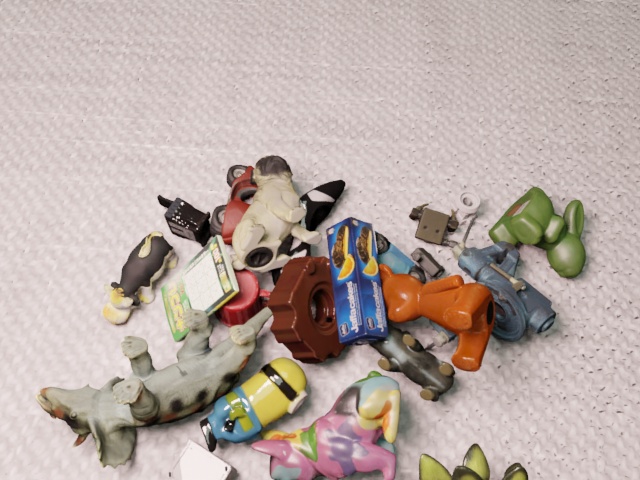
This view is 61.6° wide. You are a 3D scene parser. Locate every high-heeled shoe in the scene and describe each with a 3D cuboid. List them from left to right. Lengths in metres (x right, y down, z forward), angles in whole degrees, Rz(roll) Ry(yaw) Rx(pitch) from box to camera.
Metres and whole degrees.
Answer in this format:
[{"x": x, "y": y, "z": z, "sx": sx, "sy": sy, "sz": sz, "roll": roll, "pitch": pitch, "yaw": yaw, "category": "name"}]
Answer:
[{"x": -0.002, "y": -0.003, "z": 1.003, "sx": 0.249, "sy": 0.086, "sz": 0.145, "roll": -41, "pitch": 77, "yaw": -18, "category": "high-heeled shoe"}]

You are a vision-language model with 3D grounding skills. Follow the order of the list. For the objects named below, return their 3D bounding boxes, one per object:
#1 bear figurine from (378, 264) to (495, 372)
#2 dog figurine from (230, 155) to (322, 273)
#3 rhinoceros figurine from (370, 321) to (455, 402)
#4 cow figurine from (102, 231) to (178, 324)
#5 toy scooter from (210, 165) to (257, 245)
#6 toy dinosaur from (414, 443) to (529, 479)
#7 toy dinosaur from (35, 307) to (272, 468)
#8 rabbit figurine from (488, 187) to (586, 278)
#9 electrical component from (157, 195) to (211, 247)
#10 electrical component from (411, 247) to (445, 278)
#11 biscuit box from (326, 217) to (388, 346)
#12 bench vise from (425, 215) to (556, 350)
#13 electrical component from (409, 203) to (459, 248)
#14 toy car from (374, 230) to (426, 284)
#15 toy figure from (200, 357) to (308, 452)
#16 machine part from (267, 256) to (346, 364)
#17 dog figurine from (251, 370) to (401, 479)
[{"x": 0.164, "y": 0.109, "z": 0.838, "sx": 0.196, "sy": 0.120, "sz": 0.132, "roll": 5, "pitch": 33, "yaw": 31, "category": "bear figurine"}, {"x": -0.104, "y": -0.051, "z": 0.948, "sx": 0.172, "sy": 0.121, "sz": 0.191, "roll": -25, "pitch": 49, "yaw": -7, "category": "dog figurine"}, {"x": 0.140, "y": 0.183, "z": 0.893, "sx": 0.190, "sy": 0.112, "sz": 0.073, "roll": 36, "pitch": 98, "yaw": 14, "category": "rhinoceros figurine"}, {"x": -0.319, "y": 0.066, "z": 0.938, "sx": 0.068, "sy": 0.098, "sz": 0.167, "roll": 27, "pitch": 64, "yaw": 4, "category": "cow figurine"}, {"x": -0.127, "y": -0.065, "z": 1.029, "sx": 0.135, "sy": 0.075, "sz": 0.184, "roll": 10, "pitch": 58, "yaw": 3, "category": "toy scooter"}, {"x": 0.188, "y": 0.401, "z": 0.749, "sx": 0.471, "sy": 0.105, "sz": 0.198, "roll": -7, "pitch": 87, "yaw": -15, "category": "toy dinosaur"}, {"x": -0.214, "y": 0.219, "z": 0.843, "sx": 0.405, "sy": 0.192, "sz": 0.131, "roll": -15, "pitch": 48, "yaw": -28, "category": "toy dinosaur"}, {"x": 0.434, "y": -0.007, "z": 1.024, "sx": 0.170, "sy": 0.121, "sz": 0.159, "roll": 45, "pitch": 61, "yaw": -2, "category": "rabbit figurine"}, {"x": -0.261, "y": -0.041, "z": 1.008, "sx": 0.119, "sy": 0.074, "sz": 0.048, "roll": 24, "pitch": 63, "yaw": 7, "category": "electrical component"}, {"x": 0.199, "y": 0.042, "z": 0.985, "sx": 0.021, "sy": 0.094, "sz": 0.063, "roll": -48, "pitch": 69, "yaw": 16, "category": "electrical component"}, {"x": 0.059, "y": 0.067, "z": 0.873, "sx": 0.059, "sy": 0.063, "sz": 0.202, "roll": 16, "pitch": 58, "yaw": -41, "category": "biscuit box"}, {"x": 0.277, "y": 0.100, "z": 0.941, "sx": 0.241, "sy": 0.128, "sz": 0.224, "roll": -29, "pitch": 65, "yaw": -21, "category": "bench vise"}, {"x": 0.223, "y": -0.031, "z": 1.048, "sx": 0.102, "sy": 0.045, "sz": 0.078, "roll": 12, "pitch": 91, "yaw": 6, "category": "electrical component"}, {"x": 0.111, "y": 0.057, "z": 0.971, "sx": 0.162, "sy": 0.109, "sz": 0.103, "roll": 42, "pitch": 91, "yaw": 5, "category": "toy car"}, {"x": -0.101, "y": 0.254, "z": 0.839, "sx": 0.180, "sy": 0.089, "sz": 0.082, "roll": -24, "pitch": 23, "yaw": -16, "category": "toy figure"}, {"x": -0.008, "y": 0.114, "z": 0.892, "sx": 0.056, "sy": 0.179, "sz": 0.179, "roll": -9, "pitch": 55, "yaw": 38, "category": "machine part"}, {"x": 0.011, "y": 0.293, "z": 0.824, "sx": 0.219, "sy": 0.108, "sz": 0.191, "roll": 4, "pitch": 87, "yaw": 4, "category": "dog figurine"}]
